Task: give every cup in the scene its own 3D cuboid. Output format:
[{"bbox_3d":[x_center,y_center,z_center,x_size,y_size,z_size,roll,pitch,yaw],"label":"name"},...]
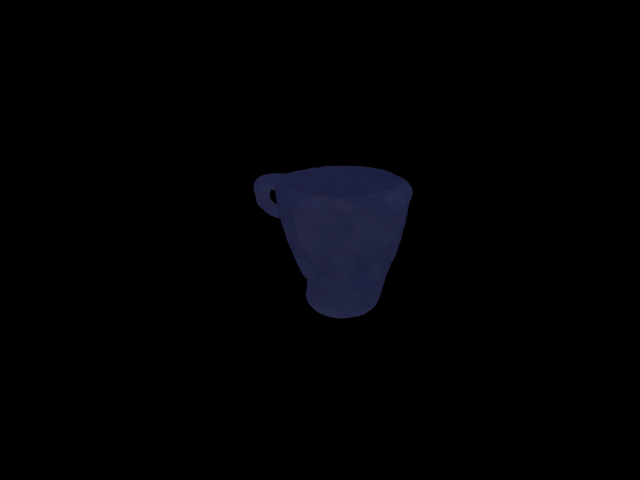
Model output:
[{"bbox_3d":[0.004,0.001,0.400,0.117,0.095,0.092,11,23,27],"label":"cup"}]
